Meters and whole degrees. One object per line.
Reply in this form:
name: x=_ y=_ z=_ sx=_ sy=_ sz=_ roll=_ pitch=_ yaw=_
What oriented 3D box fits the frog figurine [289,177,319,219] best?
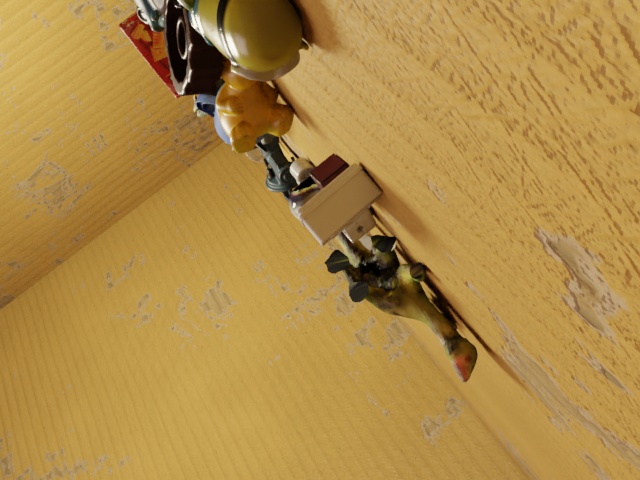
frog figurine: x=0.004 y=-0.059 z=1.168 sx=0.138 sy=0.124 sz=0.157 roll=10 pitch=129 yaw=59

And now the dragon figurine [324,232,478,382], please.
dragon figurine: x=0.138 y=0.089 z=0.919 sx=0.239 sy=0.122 sz=0.417 roll=43 pitch=-175 yaw=-35
